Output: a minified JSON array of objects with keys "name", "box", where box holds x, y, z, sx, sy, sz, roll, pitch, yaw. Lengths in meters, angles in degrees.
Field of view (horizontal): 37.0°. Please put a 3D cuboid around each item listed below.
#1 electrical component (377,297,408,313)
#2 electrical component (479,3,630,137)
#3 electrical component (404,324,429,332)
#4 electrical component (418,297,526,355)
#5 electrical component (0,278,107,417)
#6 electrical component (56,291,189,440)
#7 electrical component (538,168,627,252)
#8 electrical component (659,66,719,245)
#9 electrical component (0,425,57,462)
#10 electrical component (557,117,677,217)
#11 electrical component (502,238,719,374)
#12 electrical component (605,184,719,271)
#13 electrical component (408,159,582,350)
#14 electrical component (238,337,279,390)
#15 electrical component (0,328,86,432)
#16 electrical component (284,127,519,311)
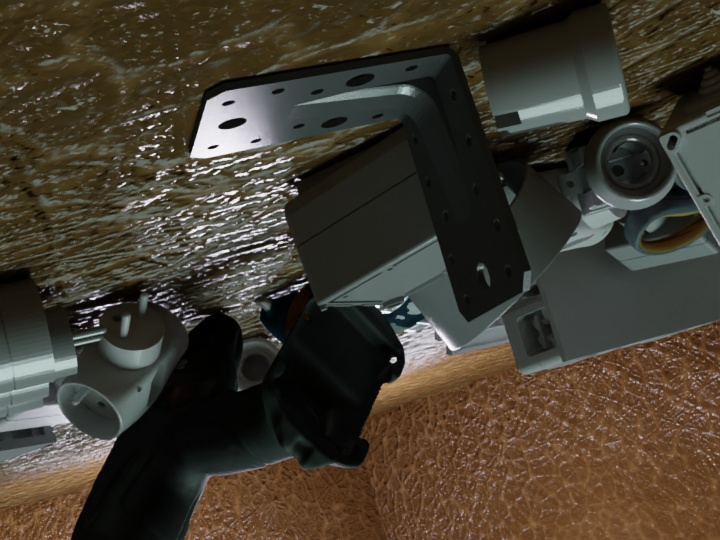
[{"name":"electrical component","box":[0.000,0.000,0.646,0.048,0.048,0.062,-23,159,34]},{"name":"electrical component","box":[0.069,-0.069,0.384,0.046,0.040,0.040,-13,171,14]},{"name":"electrical component","box":[0.035,0.026,0.848,0.043,0.043,0.062,-19,169,16]},{"name":"electrical component","box":[0.099,0.016,0.833,0.121,0.078,0.063,-8,-171,-43]},{"name":"electrical component","box":[-0.170,0.041,0.560,0.074,0.052,0.138,-12,169,-23]},{"name":"electrical component","box":[-0.134,0.046,0.622,0.077,0.043,0.079,-57,170,-47]},{"name":"electrical component","box":[0.129,-0.040,0.630,0.079,0.043,0.077,-25,168,36]},{"name":"electrical component","box":[0.192,-0.060,0.520,0.062,0.096,0.061,-24,-164,38]},{"name":"electrical component","box":[-0.278,0.096,0.663,0.089,0.061,0.150,-21,169,24]},{"name":"electrical component","box":[0.139,-0.054,0.568,0.066,0.048,0.055,-16,178,0]},{"name":"electrical component","box":[0.186,0.005,0.798,0.186,0.105,0.060,-10,169,-32]},{"name":"electrical component","box":[0.193,-0.040,0.720,0.066,0.047,0.077,-14,148,40]},{"name":"electrical component","box":[0.068,-0.008,0.558,0.099,0.064,0.099,-41,-164,15]},{"name":"electrical component","box":[-0.092,0.088,0.956,0.055,0.055,0.047,-15,167,-6]},{"name":"electrical component","box":[-0.185,0.061,0.665,0.076,0.047,0.083,-31,166,19]},{"name":"electrical component","box":[0.022,-0.028,0.488,0.096,0.061,0.062,-30,162,31]}]
